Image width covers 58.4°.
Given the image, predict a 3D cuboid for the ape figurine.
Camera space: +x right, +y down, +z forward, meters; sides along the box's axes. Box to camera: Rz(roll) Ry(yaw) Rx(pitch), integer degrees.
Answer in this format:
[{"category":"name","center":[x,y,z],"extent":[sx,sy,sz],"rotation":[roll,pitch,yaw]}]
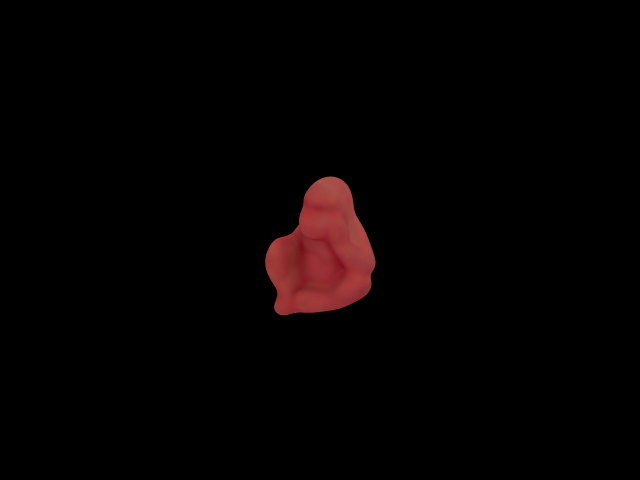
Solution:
[{"category":"ape figurine","center":[0.004,0.001,0.400],"extent":[0.077,0.092,0.076],"rotation":[14,24,34]}]
